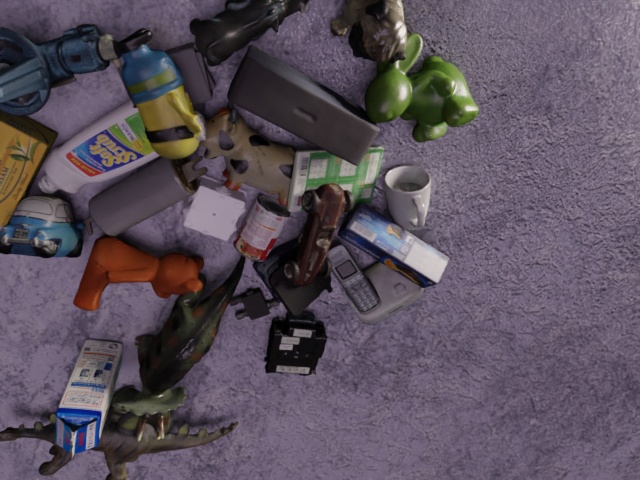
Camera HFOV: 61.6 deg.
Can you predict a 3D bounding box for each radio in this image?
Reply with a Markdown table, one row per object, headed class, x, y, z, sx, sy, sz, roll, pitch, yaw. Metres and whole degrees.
| class | x | y | z | sx | sy | sz | roll | pitch | yaw |
| --- | --- | --- | --- | --- | --- | --- | --- | --- | --- |
| radio | -0.027 | -0.212 | 0.841 | 0.229 | 0.131 | 0.073 | 25 | 112 | -21 |

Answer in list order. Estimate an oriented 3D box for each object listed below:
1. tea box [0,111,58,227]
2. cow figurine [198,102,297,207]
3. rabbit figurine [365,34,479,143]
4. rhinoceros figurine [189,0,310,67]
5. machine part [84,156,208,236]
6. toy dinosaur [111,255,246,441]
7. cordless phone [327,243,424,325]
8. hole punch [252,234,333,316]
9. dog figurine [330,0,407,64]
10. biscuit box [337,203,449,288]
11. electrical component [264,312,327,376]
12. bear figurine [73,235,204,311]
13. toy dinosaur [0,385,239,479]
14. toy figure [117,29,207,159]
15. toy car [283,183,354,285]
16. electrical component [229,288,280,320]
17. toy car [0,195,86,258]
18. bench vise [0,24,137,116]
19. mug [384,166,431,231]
| class | x | y | z | sx | sy | sz | roll | pitch | yaw |
| --- | --- | --- | --- | --- | --- | --- | --- | --- | --- |
| tea box | -0.504 | -0.117 | 0.852 | 0.098 | 0.068 | 0.169 | 28 | 112 | -22 |
| cow figurine | -0.116 | -0.145 | 0.890 | 0.195 | 0.086 | 0.127 | 18 | 112 | -21 |
| rabbit figurine | 0.145 | -0.236 | 0.843 | 0.170 | 0.121 | 0.159 | -11 | 93 | -31 |
| rhinoceros figurine | -0.100 | -0.325 | 0.777 | 0.190 | 0.112 | 0.073 | -36 | 115 | -12 |
| machine part | -0.294 | -0.076 | 0.894 | 0.243 | 0.079 | 0.079 | -25 | 120 | 14 |
| toy dinosaur | -0.257 | 0.198 | 0.993 | 0.131 | 0.192 | 0.404 | 26 | 112 | -23 |
| cordless phone | 0.102 | 0.061 | 1.041 | 0.147 | 0.089 | 0.184 | -31 | 114 | 9 |
| hole punch | -0.053 | 0.065 | 1.025 | 0.116 | 0.092 | 0.142 | -41 | 118 | -20 |
| dog figurine | 0.080 | -0.347 | 0.752 | 0.121 | 0.191 | 0.172 | -13 | 118 | -2 |
| biscuit box | 0.134 | 0.012 | 0.993 | 0.203 | 0.063 | 0.059 | 32 | 72 | -6 |
| electrical component | -0.049 | 0.212 | 1.111 | 0.115 | 0.058 | 0.134 | 8 | 117 | -16 |
| bear figurine | -0.314 | 0.066 | 0.957 | 0.196 | 0.120 | 0.132 | 19 | 117 | -24 |
| toy dinosaur | -0.418 | 0.412 | 1.136 | 0.471 | 0.105 | 0.198 | 11 | 113 | -20 |
| toy figure | -0.230 | -0.204 | 0.772 | 0.089 | 0.082 | 0.180 | -20 | 120 | 10 |
| toy car | -0.002 | -0.003 | 0.936 | 0.089 | 0.053 | 0.202 | -4 | 121 | -40 |
| electrical component | -0.130 | 0.125 | 1.070 | 0.094 | 0.021 | 0.063 | -18 | 119 | 1 |
| toy car | -0.456 | -0.023 | 0.879 | 0.109 | 0.161 | 0.103 | 5 | 87 | -3 |
| bench vise | -0.393 | -0.225 | 0.725 | 0.224 | 0.241 | 0.128 | 5 | 122 | 6 |
| mug | 0.165 | -0.063 | 0.973 | 0.081 | 0.110 | 0.107 | -19 | 135 | -11 |
